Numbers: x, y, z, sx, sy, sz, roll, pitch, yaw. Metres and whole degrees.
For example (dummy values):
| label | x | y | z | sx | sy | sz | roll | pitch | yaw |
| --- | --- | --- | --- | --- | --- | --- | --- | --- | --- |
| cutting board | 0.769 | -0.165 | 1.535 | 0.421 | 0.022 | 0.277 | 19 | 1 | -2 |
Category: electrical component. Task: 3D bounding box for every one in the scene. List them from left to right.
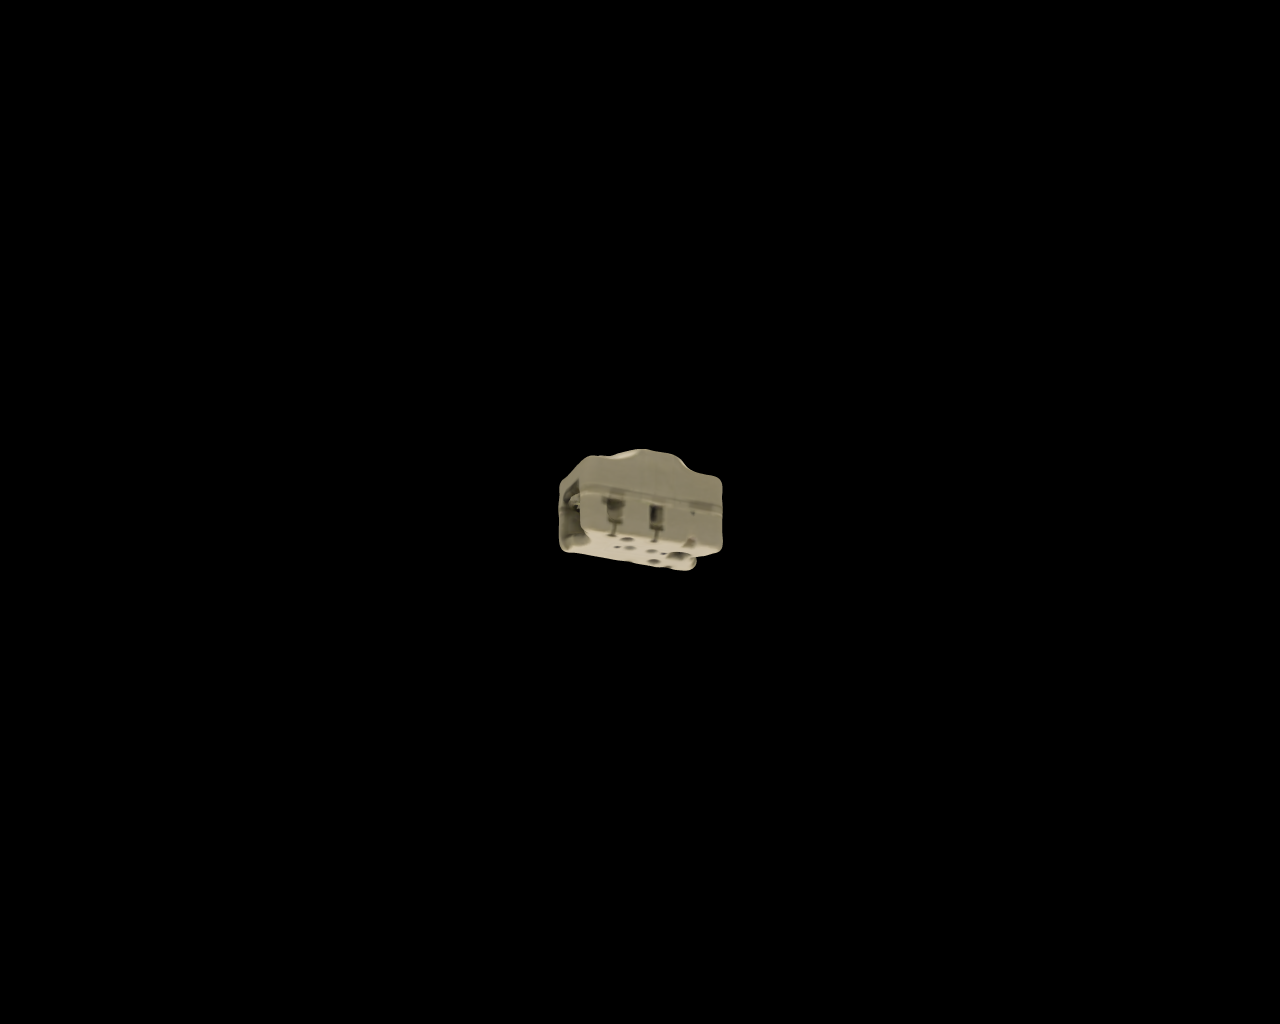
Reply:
| label | x | y | z | sx | sy | sz | roll | pitch | yaw |
| --- | --- | --- | --- | --- | --- | --- | --- | --- | --- |
| electrical component | 0.001 | -0.003 | 0.650 | 0.089 | 0.056 | 0.050 | 9 | -24 | -22 |
